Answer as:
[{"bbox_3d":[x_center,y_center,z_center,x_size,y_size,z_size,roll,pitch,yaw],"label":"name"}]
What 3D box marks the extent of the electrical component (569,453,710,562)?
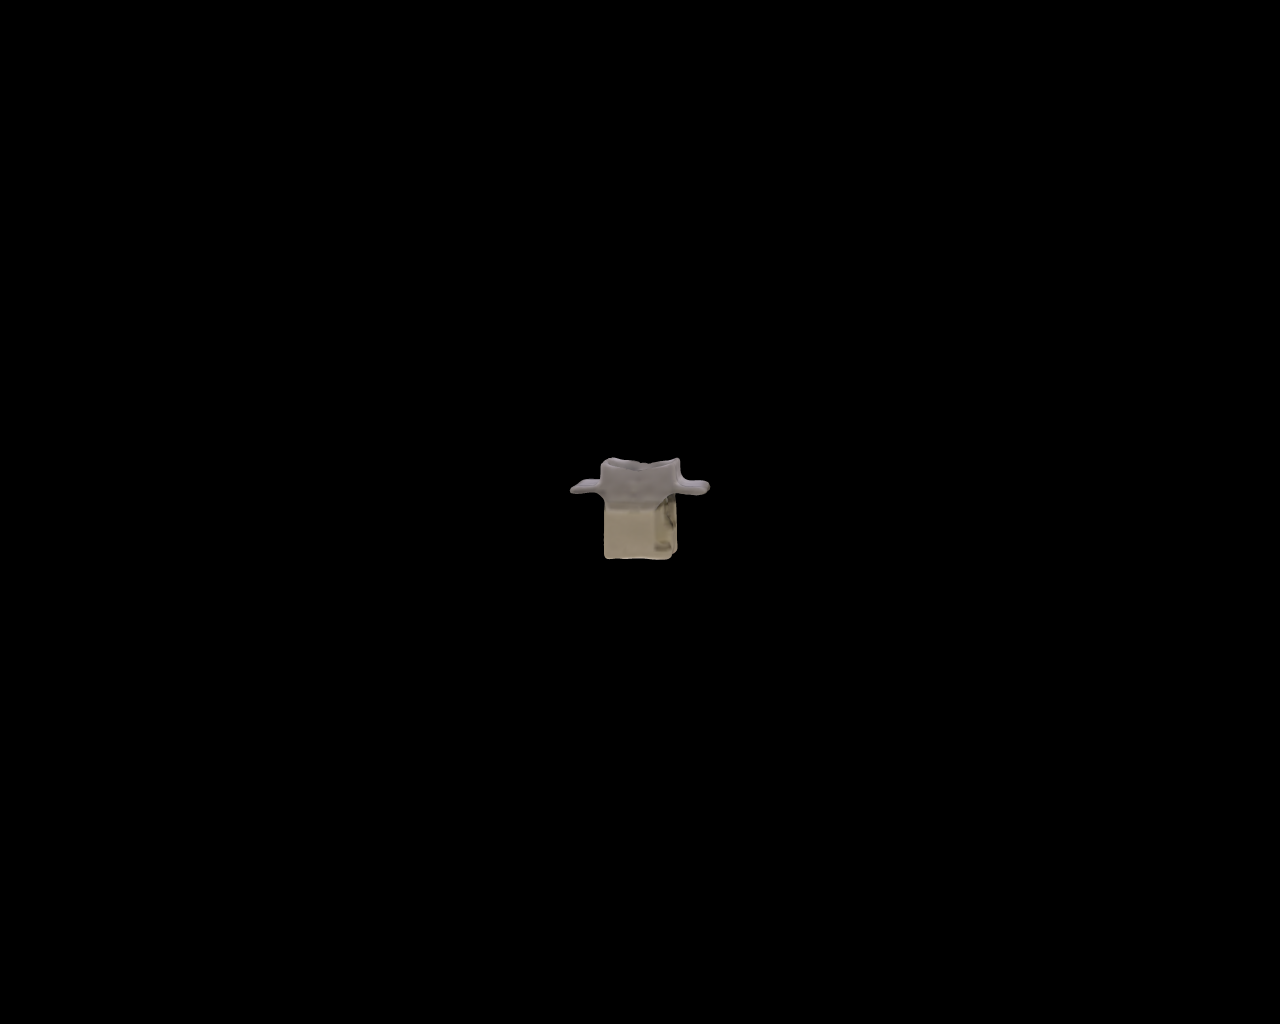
[{"bbox_3d":[0.001,-0.003,0.650,0.081,0.063,0.042,1,8,9],"label":"electrical component"}]
